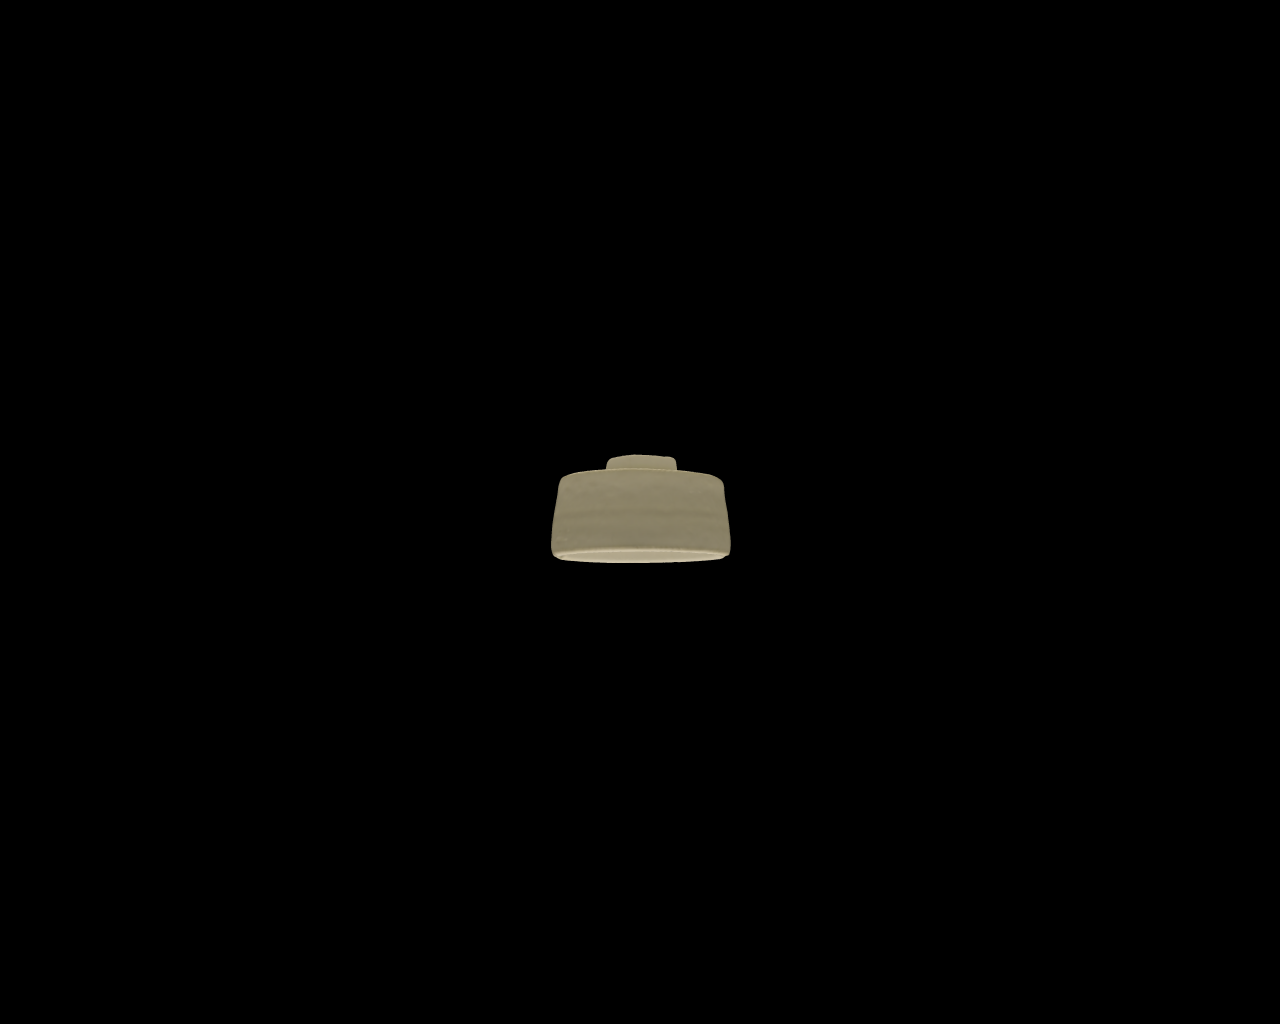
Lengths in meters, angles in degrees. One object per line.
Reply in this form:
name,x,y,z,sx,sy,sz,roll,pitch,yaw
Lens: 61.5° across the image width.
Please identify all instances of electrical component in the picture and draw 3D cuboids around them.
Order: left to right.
electrical component,0.001,-0.003,0.650,0.108,0.060,0.108,0,-6,0
